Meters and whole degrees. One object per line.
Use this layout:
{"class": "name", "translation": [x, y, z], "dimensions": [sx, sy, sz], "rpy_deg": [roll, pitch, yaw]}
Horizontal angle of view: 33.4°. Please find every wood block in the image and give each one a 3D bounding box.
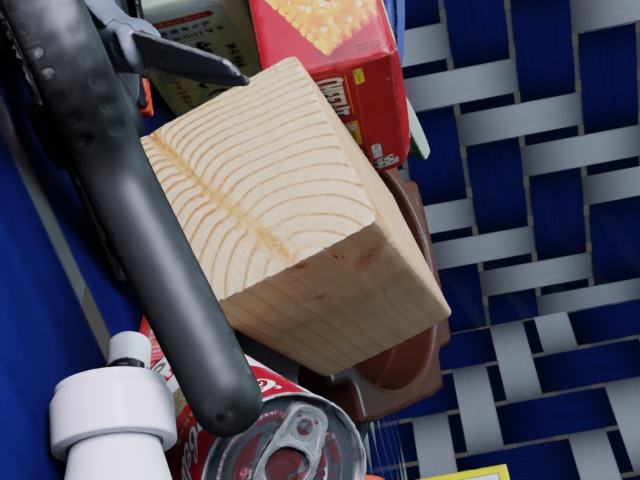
{"class": "wood block", "translation": [-0.004, 0.001, 0.561], "dimensions": [0.091, 0.090, 0.206], "rpy_deg": [66, 8, 20]}

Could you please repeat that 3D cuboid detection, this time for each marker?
{"class": "marker", "translation": [-0.079, 0.087, 0.424], "dimensions": [0.121, 0.020, 0.020], "rpy_deg": [-96, 173, -47]}

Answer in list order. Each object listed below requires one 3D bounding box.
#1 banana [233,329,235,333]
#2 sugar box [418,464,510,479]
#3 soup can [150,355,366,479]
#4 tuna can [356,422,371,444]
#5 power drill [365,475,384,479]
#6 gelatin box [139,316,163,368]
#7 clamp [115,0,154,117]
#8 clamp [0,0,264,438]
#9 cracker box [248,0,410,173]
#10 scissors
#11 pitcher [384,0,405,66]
{"class": "banana", "translation": [-0.071, 0.004, 0.640], "dimensions": [0.070, 0.037, 0.198], "rpy_deg": [113, -22, -50]}
{"class": "sugar box", "translation": [0.059, 0.227, 0.776], "dimensions": [0.048, 0.176, 0.093], "rpy_deg": [71, 10, -46]}
{"class": "soup can", "translation": [-0.034, 0.084, 0.445], "dimensions": [0.102, 0.068, 0.068], "rpy_deg": [15, -60, 64]}
{"class": "tuna can", "translation": [0.005, 0.162, 0.858], "dimensions": [0.086, 0.034, 0.086], "rpy_deg": [-46, 154, -30]}
{"class": "power drill", "translation": [0.030, 0.188, 0.547], "dimensions": [0.187, 0.057, 0.184], "rpy_deg": [67, 9, -55]}
{"class": "gelatin box", "translation": [-0.065, 0.076, 0.539], "dimensions": [0.073, 0.030, 0.089], "rpy_deg": [-92, 169, -62]}
{"class": "clamp", "translation": [-0.108, -0.145, 0.505], "dimensions": [0.120, 0.039, 0.171], "rpy_deg": [19, 60, -82]}
{"class": "clamp", "translation": [-0.080, -0.036, 0.383], "dimensions": [0.165, 0.036, 0.210], "rpy_deg": [44, -23, 54]}
{"class": "cracker box", "translation": [-0.004, -0.158, 0.608], "dimensions": [0.164, 0.072, 0.214], "rpy_deg": [65, 14, -73]}
{"class": "scissors", "translation": [-0.078, -0.088, 0.393], "dimensions": [0.096, 0.016, 0.202], "rpy_deg": [64, -19, -10]}
{"class": "pitcher", "translation": [-0.014, -0.152, 0.940], "dimensions": [0.149, 0.144, 0.243], "rpy_deg": [-153, -125, -64]}
